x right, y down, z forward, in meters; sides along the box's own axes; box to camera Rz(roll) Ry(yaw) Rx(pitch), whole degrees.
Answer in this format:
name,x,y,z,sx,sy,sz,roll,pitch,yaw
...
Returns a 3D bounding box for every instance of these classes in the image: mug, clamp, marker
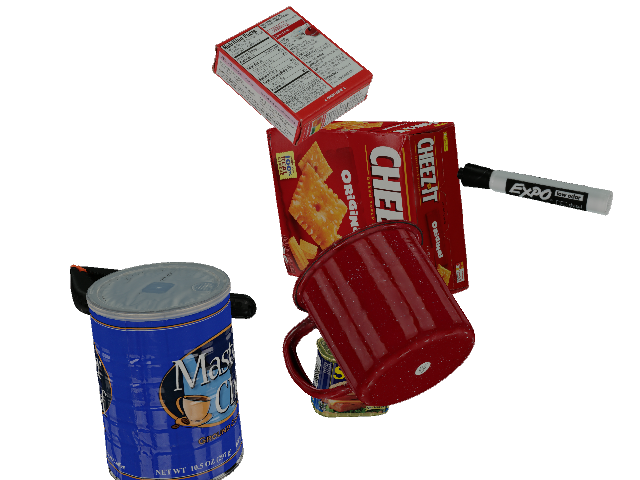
name,x,y,z,sx,sy,sz,roll,pitch,yaw
mug,0.031,0.054,0.655,0.117,0.081,0.093,-32,-28,3
clamp,-0.195,0.066,1.104,0.210,0.036,0.164,14,20,30
marker,0.164,-0.041,0.826,0.121,0.020,0.020,14,6,25

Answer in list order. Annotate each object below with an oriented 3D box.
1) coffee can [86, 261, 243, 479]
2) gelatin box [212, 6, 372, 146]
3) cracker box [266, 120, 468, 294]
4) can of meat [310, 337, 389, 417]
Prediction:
name,x,y,z,sx,sy,sz,roll,pitch,yaw
coffee can,-0.112,0.098,0.784,0.103,0.140,0.103,-3,18,1
gelatin box,-0.020,-0.117,0.751,0.073,0.089,0.030,-37,-22,-31
cracker box,0.042,-0.035,1.069,0.071,0.164,0.214,-17,17,-37
can of meat,0.041,0.168,1.313,0.102,0.084,0.057,2,24,-15
